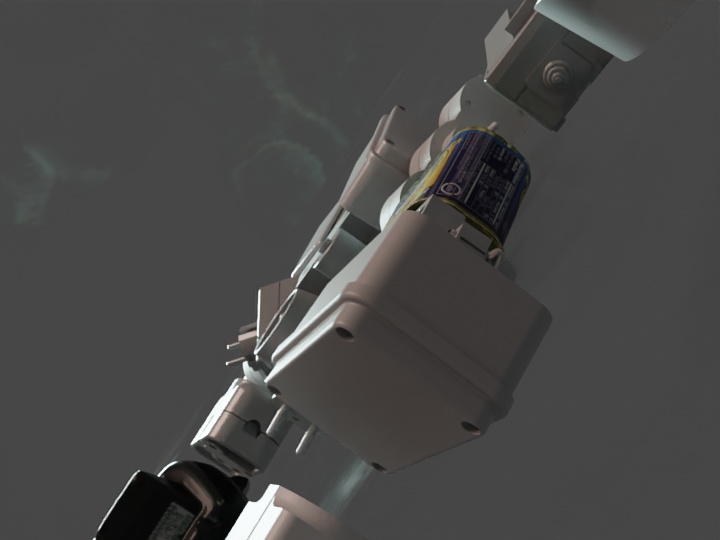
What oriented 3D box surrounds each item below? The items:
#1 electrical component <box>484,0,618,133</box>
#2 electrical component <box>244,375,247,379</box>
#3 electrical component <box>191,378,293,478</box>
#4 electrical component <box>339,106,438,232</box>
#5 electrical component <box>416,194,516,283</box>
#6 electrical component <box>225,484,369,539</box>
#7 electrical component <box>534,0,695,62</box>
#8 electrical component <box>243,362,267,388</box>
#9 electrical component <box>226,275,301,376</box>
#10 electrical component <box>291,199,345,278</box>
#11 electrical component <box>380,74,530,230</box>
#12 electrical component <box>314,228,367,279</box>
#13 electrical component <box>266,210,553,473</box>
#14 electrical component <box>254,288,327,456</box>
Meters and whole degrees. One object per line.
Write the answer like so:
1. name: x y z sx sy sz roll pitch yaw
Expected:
1. electrical component: 0.112 -0.132 0.645 0.061 0.061 0.096 -53 7 26
2. electrical component: -0.084 0.094 1.006 0.081 0.043 0.043 -59 7 -23
3. electrical component: -0.093 0.127 0.865 0.059 0.054 0.095 -58 7 -22
4. electrical component: 0.037 -0.069 0.794 0.057 0.078 0.113 -56 6 23
5. electrical component: 0.042 0.000 0.524 0.048 0.055 0.066 -60 8 -30
6. electrical component: -0.029 0.126 0.441 0.055 0.050 0.089 -58 7 -17
7. electrical component: 0.141 -0.157 0.544 0.099 0.064 0.099 -54 7 10
8. electrical component: -0.049 0.043 0.967 0.138 0.052 0.074 -59 7 -26
9. electrical component: -0.071 0.057 0.849 0.076 0.047 0.083 -19 40 13
10. electrical component: -0.007 -0.021 0.938 0.061 0.062 0.096 -50 9 41
11. electrical component: 0.069 -0.074 0.701 0.138 0.052 0.074 -59 7 -24
12. electrical component: 0.000 0.000 0.776 0.044 0.065 0.044 -55 7 10
13. electrical component: 0.016 0.035 0.449 0.057 0.078 0.113 -56 6 -27
14. electrical component: -0.023 0.063 0.585 0.079 0.077 0.043 -60 8 -28
